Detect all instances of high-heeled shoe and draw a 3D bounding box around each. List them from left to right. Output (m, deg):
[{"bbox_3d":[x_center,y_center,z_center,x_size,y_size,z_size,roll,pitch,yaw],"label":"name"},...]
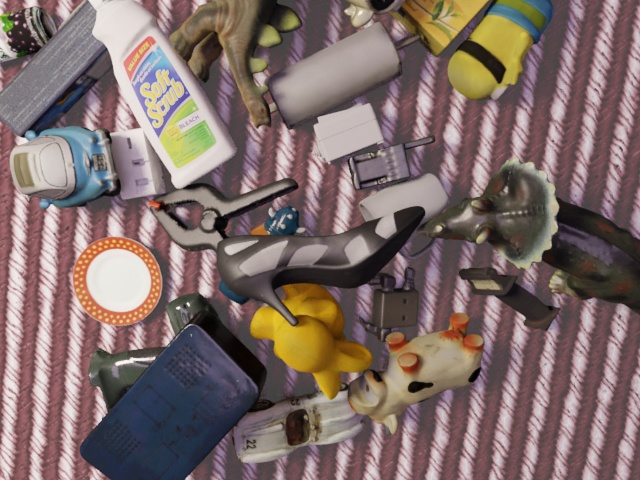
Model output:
[{"bbox_3d":[-0.001,-0.002,0.664,0.249,0.086,0.145,-36,69,-15],"label":"high-heeled shoe"}]

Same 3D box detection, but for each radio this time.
[{"bbox_3d":[-0.182,0.217,0.691,0.131,0.073,0.229,41,97,-2],"label":"radio"}]

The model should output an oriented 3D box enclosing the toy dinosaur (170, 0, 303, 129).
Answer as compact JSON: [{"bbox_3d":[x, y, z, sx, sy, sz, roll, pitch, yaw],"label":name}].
[{"bbox_3d":[-0.114,-0.369,0.676,0.199,0.105,0.471,-16,87,4],"label":"toy dinosaur"}]

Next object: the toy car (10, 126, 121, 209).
[{"bbox_3d":[-0.337,-0.090,0.693,0.162,0.103,0.109,2,103,38],"label":"toy car"}]

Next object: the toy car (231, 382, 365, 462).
[{"bbox_3d":[-0.024,0.254,0.754,0.202,0.056,0.073,-7,97,-20],"label":"toy car"}]

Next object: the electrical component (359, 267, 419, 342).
[{"bbox_3d":[0.097,0.091,0.763,0.078,0.045,0.102,-8,100,-27],"label":"electrical component"}]

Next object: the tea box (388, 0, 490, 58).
[{"bbox_3d":[0.129,-0.335,0.697,0.169,0.068,0.098,41,97,-3],"label":"tea box"}]

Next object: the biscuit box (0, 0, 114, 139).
[{"bbox_3d":[-0.347,-0.225,0.723,0.202,0.059,0.063,-43,95,5],"label":"biscuit box"}]

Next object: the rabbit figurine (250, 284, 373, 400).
[{"bbox_3d":[-0.018,0.132,0.704,0.122,0.173,0.162,-41,90,1],"label":"rabbit figurine"}]

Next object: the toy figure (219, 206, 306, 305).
[{"bbox_3d":[-0.082,0.017,0.748,0.064,0.058,0.154,34,93,-39],"label":"toy figure"}]

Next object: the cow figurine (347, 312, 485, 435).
[{"bbox_3d":[0.130,0.190,0.747,0.195,0.086,0.127,-18,121,-9],"label":"cow figurine"}]

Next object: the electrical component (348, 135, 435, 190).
[{"bbox_3d":[0.098,-0.103,0.724,0.119,0.075,0.047,-14,96,0],"label":"electrical component"}]

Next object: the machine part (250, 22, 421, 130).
[{"bbox_3d":[0.017,-0.214,0.710,0.243,0.079,0.079,-26,96,5],"label":"machine part"}]

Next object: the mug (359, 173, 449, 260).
[{"bbox_3d":[0.125,-0.034,0.729,0.107,0.081,0.109,-35,96,-2],"label":"mug"}]

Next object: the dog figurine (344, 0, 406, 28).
[{"bbox_3d":[0.030,-0.361,0.630,0.191,0.121,0.172,40,101,32],"label":"dog figurine"}]

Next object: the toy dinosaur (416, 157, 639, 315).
[{"bbox_3d":[0.332,0.017,0.674,0.405,0.192,0.131,25,99,-1],"label":"toy dinosaur"}]

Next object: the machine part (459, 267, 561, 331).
[{"bbox_3d":[0.264,0.076,0.746,0.139,0.084,0.039,32,71,-11],"label":"machine part"}]

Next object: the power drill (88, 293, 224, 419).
[{"bbox_3d":[-0.206,0.202,0.762,0.207,0.086,0.231,-15,99,7],"label":"power drill"}]

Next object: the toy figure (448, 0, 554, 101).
[{"bbox_3d":[0.238,-0.266,0.699,0.089,0.082,0.180,29,101,9],"label":"toy figure"}]
